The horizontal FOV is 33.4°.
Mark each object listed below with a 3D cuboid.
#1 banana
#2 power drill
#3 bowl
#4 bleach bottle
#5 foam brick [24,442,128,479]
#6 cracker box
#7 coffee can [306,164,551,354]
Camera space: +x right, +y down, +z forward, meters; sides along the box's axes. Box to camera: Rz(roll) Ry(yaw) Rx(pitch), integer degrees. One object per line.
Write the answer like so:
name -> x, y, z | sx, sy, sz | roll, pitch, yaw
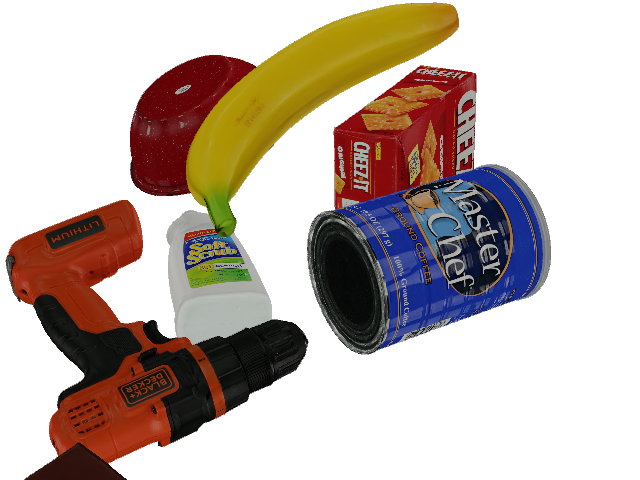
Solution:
banana -> -0.008, -0.075, 0.569 | 0.070, 0.197, 0.037 | 33, -27, 23
power drill -> -0.125, 0.055, 0.753 | 0.184, 0.057, 0.188 | -22, 52, -22
bowl -> -0.106, -0.111, 0.921 | 0.162, 0.055, 0.162 | -19, 37, 15
bleach bottle -> -0.129, 0.030, 1.172 | 0.102, 0.068, 0.251 | -5, 26, -16
foam brick -> -0.097, 0.137, 0.460 | 0.078, 0.051, 0.052 | 27, 45, 34
cracker box -> 0.088, -0.063, 1.045 | 0.072, 0.164, 0.213 | 12, 29, 25
coffee can -> 0.076, 0.011, 0.756 | 0.140, 0.103, 0.103 | -17, 7, -26
